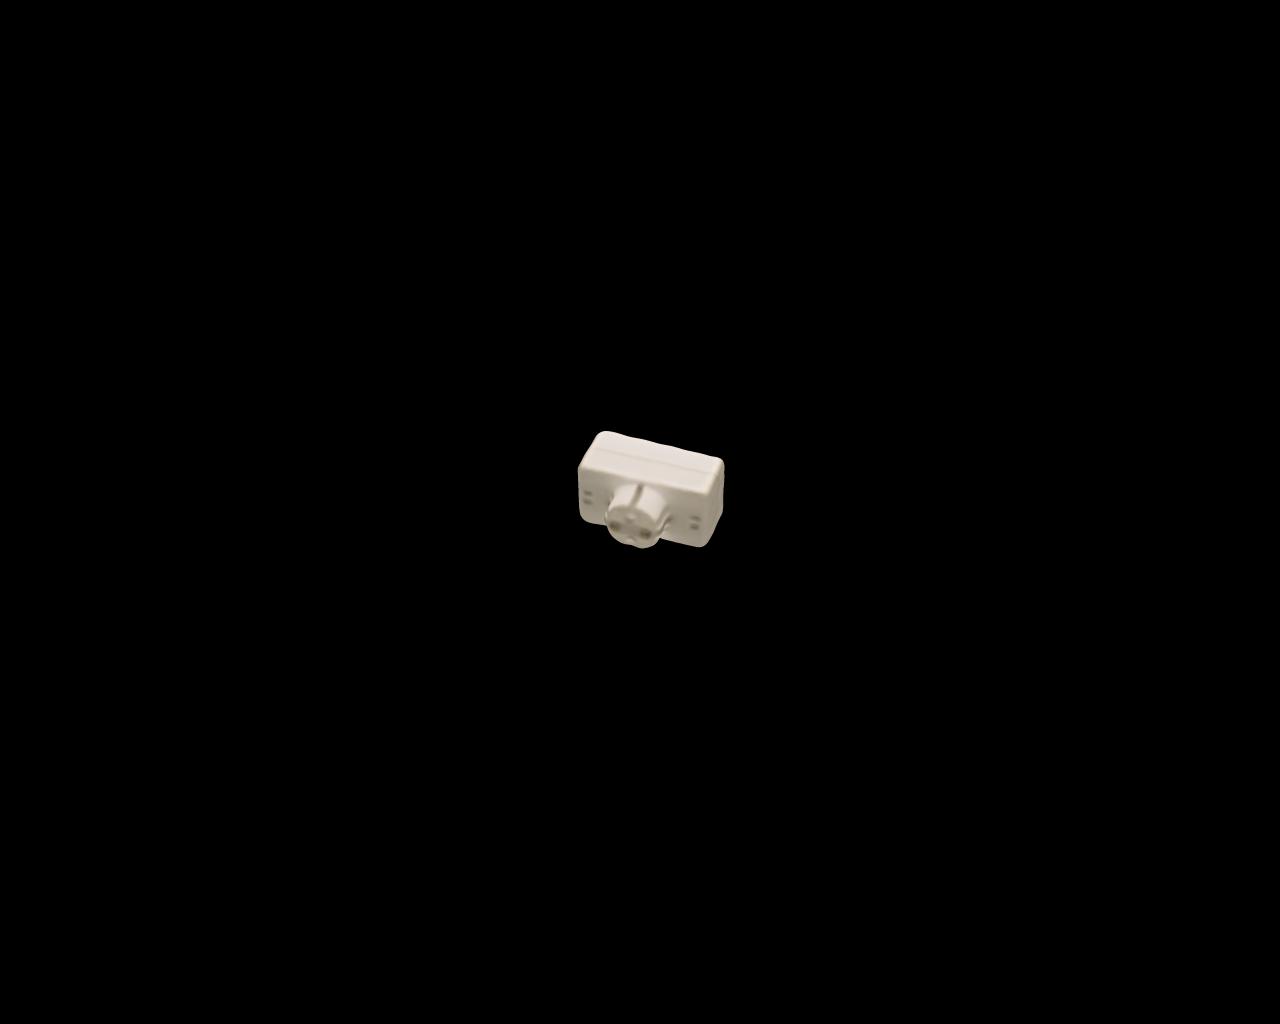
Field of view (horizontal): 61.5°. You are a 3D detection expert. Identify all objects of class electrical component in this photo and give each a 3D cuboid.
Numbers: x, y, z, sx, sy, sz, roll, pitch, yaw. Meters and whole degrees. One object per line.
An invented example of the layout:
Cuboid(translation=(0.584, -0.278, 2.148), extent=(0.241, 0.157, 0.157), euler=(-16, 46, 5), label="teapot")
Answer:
Cuboid(translation=(0.001, -0.003, 0.650), extent=(0.083, 0.047, 0.076), euler=(14, 44, 15), label="electrical component")
